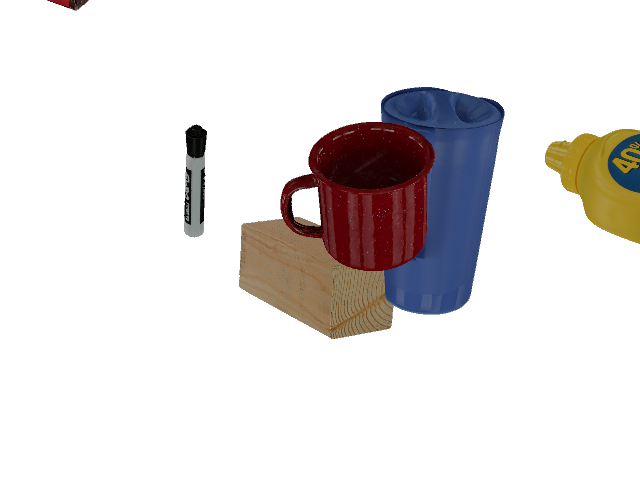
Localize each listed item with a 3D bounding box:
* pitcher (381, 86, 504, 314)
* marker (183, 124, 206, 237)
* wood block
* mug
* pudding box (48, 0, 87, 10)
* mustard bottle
[{"bbox_3d":[0.121,-0.039,1.194,0.149,0.243,0.145,-6,28,-16],"label":"pitcher"},{"bbox_3d":[-0.114,-0.054,0.972,0.020,0.121,0.020,4,41,-4],"label":"marker"},{"bbox_3d":[-0.008,0.041,1.293,0.090,0.090,0.206,-7,18,-34],"label":"wood block"},{"bbox_3d":[0.028,-0.029,0.806,0.117,0.081,0.093,-9,39,-6],"label":"mug"},{"bbox_3d":[-0.197,-0.223,0.802,0.090,0.039,0.113,20,38,6],"label":"pudding box"},{"bbox_3d":[0.226,-0.028,0.671,0.096,0.058,0.192,-31,39,-34],"label":"mustard bottle"}]
